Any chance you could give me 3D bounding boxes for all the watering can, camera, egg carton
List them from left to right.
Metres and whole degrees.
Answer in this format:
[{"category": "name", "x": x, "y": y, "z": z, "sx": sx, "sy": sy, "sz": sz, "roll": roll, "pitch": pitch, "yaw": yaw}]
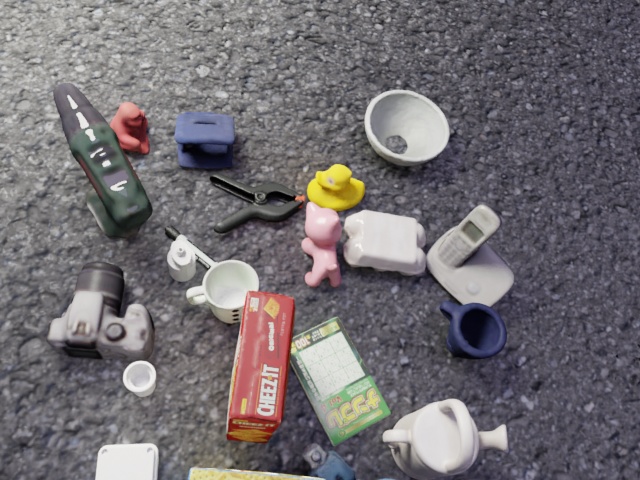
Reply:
[{"category": "camera", "x": -0.319, "y": 0.102, "z": 0.854, "sx": 0.143, "sy": 0.100, "sz": 0.137, "roll": 5, "pitch": 64, "yaw": -9}, {"category": "egg carton", "x": 0.114, "y": 0.007, "z": 1.006, "sx": 0.150, "sy": 0.069, "sz": 0.107, "roll": 8, "pitch": 63, "yaw": -8}, {"category": "watering can", "x": 0.182, "y": 0.282, "z": 0.819, "sx": 0.173, "sy": 0.194, "sz": 0.101, "roll": -16, "pitch": 69, "yaw": -18}]

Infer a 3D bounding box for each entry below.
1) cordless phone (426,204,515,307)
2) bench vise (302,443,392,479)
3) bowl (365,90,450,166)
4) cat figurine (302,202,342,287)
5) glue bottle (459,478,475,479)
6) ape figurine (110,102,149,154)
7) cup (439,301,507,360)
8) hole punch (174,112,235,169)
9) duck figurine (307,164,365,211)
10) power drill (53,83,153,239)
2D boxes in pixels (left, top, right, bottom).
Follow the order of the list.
[{"category": "cordless phone", "x": 0.271, "y": 0.029, "z": 0.963, "sx": 0.147, "sy": 0.185, "sz": 0.094, "roll": 44, "pitch": 64, "yaw": 11}, {"category": "bench vise", "x": 0.057, "y": 0.357, "z": 0.743, "sx": 0.207, "sy": 0.219, "sz": 0.121, "roll": 27, "pitch": 63, "yaw": 2}, {"category": "bowl", "x": 0.161, "y": -0.205, "z": 1.114, "sx": 0.167, "sy": 0.074, "sz": 0.167, "roll": 5, "pitch": 64, "yaw": -9}, {"category": "cat figurine", "x": 0.009, "y": 0.003, "z": 0.959, "sx": 0.067, "sy": 0.117, "sz": 0.127, "roll": -5, "pitch": 66, "yaw": -14}, {"category": "glue bottle", "x": 0.229, "y": 0.371, "z": 0.798, "sx": 0.037, "sy": 0.173, "sz": 0.078, "roll": 14, "pitch": 63, "yaw": -5}, {"category": "ape figurine", "x": -0.331, "y": -0.203, "z": 1.002, "sx": 0.076, "sy": 0.092, "sz": 0.078, "roll": 26, "pitch": 63, "yaw": 2}, {"category": "cup", "x": 0.236, "y": 0.153, "z": 0.948, "sx": 0.117, "sy": 0.095, "sz": 0.092, "roll": 37, "pitch": 63, "yaw": 7}, {"category": "hole punch", "x": -0.207, "y": -0.190, "z": 1.022, "sx": 0.109, "sy": 0.091, "sz": 0.101, "roll": 0, "pitch": 65, "yaw": -12}, {"category": "duck figurine", "x": 0.034, "y": -0.102, "z": 1.033, "sx": 0.105, "sy": 0.086, "sz": 0.077, "roll": 3, "pitch": 64, "yaw": -10}, {"category": "power drill", "x": -0.332, "y": -0.099, "z": 0.886, "sx": 0.076, "sy": 0.208, "sz": 0.229, "roll": -30, "pitch": 74, "yaw": -22}]
